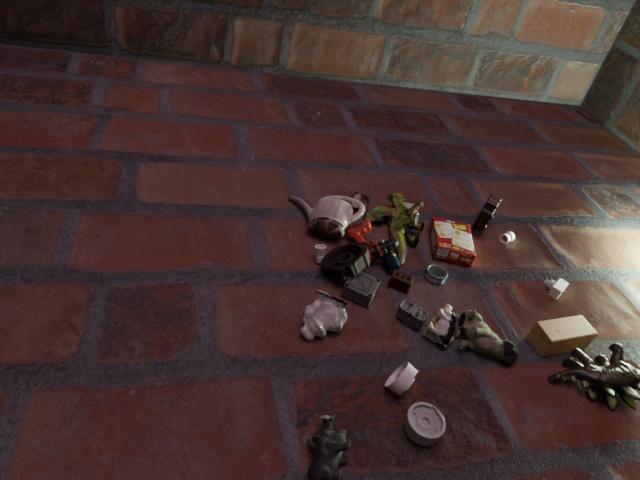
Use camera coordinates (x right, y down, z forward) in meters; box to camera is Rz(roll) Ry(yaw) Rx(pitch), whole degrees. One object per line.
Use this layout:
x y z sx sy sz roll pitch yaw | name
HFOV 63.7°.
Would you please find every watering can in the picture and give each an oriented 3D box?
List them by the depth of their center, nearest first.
0.006 -0.105 2.091 0.348 0.101 0.230 4 42 19 | watering can

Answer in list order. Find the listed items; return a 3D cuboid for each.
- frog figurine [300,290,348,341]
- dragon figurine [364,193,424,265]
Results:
0.009 0.257 1.658 0.137 0.121 0.161 27 74 4 | frog figurine
0.298 -0.068 2.156 0.243 0.119 0.419 10 45 25 | dragon figurine
